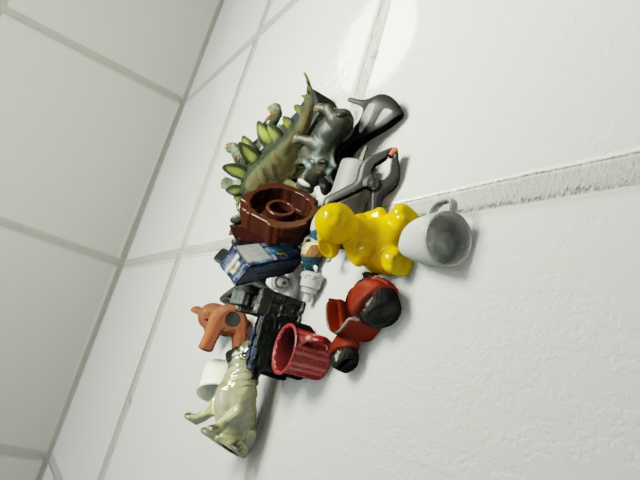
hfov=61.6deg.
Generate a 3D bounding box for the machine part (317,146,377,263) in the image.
[{"bbox_3d":[0.053,-0.070,1.055,0.079,0.079,0.243,0,70,60],"label":"machine part"}]

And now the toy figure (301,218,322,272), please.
[{"bbox_3d":[-0.001,-0.003,1.122,0.154,0.058,0.064,-64,-11,7],"label":"toy figure"}]

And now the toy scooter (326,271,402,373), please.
[{"bbox_3d":[0.060,0.119,0.904,0.183,0.075,0.135,-58,27,24],"label":"toy scooter"}]

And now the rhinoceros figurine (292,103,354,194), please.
[{"bbox_3d":[0.006,-0.186,1.099,0.112,0.073,0.190,42,113,25],"label":"rhinoceros figurine"}]

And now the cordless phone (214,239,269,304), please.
[{"bbox_3d":[-0.212,0.094,1.305,0.184,0.146,0.089,-37,32,37],"label":"cordless phone"}]

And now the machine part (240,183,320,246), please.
[{"bbox_3d":[-0.087,-0.058,1.171,0.179,0.179,0.056,-106,22,-50],"label":"machine part"}]

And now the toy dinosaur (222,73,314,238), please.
[{"bbox_3d":[-0.112,-0.171,1.268,0.471,0.198,0.105,-48,14,31],"label":"toy dinosaur"}]

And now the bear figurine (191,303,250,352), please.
[{"bbox_3d":[-0.254,0.215,1.321,0.196,0.120,0.132,-17,58,57],"label":"bear figurine"}]

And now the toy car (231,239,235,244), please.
[{"bbox_3d":[-0.199,0.042,1.425,0.202,0.056,0.073,9,83,62],"label":"toy car"}]

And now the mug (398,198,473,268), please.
[{"bbox_3d":[0.167,-0.009,0.812,0.107,0.081,0.109,-14,61,66],"label":"mug"}]

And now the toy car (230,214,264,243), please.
[{"bbox_3d":[-0.137,-0.021,1.287,0.202,0.089,0.053,2,34,40],"label":"toy car"}]

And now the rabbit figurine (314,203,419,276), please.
[{"bbox_3d":[0.060,-0.017,0.903,0.162,0.173,0.122,4,76,56],"label":"rabbit figurine"}]

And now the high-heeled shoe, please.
[{"bbox_3d":[0.085,-0.188,1.129,0.145,0.086,0.248,31,116,33],"label":"high-heeled shoe"}]

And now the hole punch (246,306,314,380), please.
[{"bbox_3d":[-0.086,0.211,1.047,0.092,0.116,0.142,-26,46,61],"label":"hole punch"}]

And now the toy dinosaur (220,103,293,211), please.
[{"bbox_3d":[-0.152,-0.245,1.511,0.405,0.131,0.192,-41,48,31],"label":"toy dinosaur"}]

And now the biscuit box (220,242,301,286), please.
[{"bbox_3d":[-0.116,0.044,1.137,0.059,0.202,0.063,48,116,20],"label":"biscuit box"}]

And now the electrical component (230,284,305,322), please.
[{"bbox_3d":[-0.117,0.135,1.128,0.115,0.134,0.058,-11,61,58],"label":"electrical component"}]

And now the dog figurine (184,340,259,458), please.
[{"bbox_3d":[-0.151,0.317,1.077,0.121,0.172,0.190,15,54,32],"label":"dog figurine"}]

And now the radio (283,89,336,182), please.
[{"bbox_3d":[-0.042,-0.254,1.366,0.229,0.073,0.131,-54,31,24],"label":"radio"}]
